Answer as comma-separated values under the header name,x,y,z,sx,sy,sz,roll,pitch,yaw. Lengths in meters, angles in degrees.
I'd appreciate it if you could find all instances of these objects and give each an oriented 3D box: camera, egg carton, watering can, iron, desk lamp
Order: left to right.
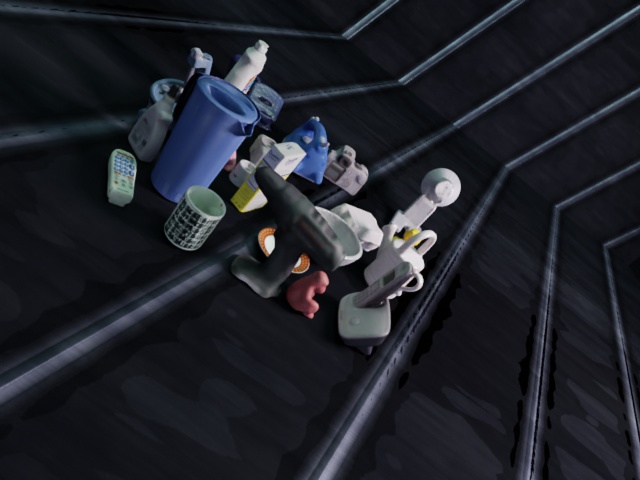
name,x,y,z,sx,sy,sz,roll,pitch,yaw
iron,-0.032,-0.274,1.596,0.119,0.141,0.258,25,32,-28
camera,0.077,-0.229,1.709,0.143,0.100,0.137,34,29,-13
egg carton,0.093,-0.032,1.482,0.151,0.069,0.107,17,36,-37
watering can,0.197,0.038,1.377,0.172,0.193,0.101,47,29,12
desk lamp,0.330,-0.112,1.736,0.118,0.213,0.203,40,28,0

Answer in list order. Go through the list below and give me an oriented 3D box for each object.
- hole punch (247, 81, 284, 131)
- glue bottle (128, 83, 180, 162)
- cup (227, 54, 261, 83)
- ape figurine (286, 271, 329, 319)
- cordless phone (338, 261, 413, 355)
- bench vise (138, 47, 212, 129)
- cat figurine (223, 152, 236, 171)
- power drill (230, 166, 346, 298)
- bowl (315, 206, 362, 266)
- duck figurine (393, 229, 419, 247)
name,x,y,z,sx,sy,sz,roll,pitch,yaw
hole punch,-0.165,-0.385,1.643,0.109,0.091,0.101,30,30,-20
glue bottle,-0.326,-0.243,1.154,0.037,0.173,0.078,1,47,-50
cup,-0.229,-0.474,1.687,0.117,0.095,0.092,49,29,15
ape figurine,-0.018,0.099,1.135,0.076,0.092,0.078,37,28,-7
cordless phone,0.120,0.129,1.163,0.094,0.185,0.147,31,29,-18
bench vise,-0.290,-0.337,1.282,0.121,0.219,0.208,40,28,0
cat figurine,-0.226,-0.220,1.304,0.067,0.117,0.128,51,30,20
power drill,-0.075,0.001,1.079,0.230,0.208,0.076,38,28,-6
bowl,0.012,0.005,1.324,0.168,0.074,0.167,30,30,-19
duck figurine,0.243,0.004,1.598,0.105,0.086,0.077,3,45,-49
